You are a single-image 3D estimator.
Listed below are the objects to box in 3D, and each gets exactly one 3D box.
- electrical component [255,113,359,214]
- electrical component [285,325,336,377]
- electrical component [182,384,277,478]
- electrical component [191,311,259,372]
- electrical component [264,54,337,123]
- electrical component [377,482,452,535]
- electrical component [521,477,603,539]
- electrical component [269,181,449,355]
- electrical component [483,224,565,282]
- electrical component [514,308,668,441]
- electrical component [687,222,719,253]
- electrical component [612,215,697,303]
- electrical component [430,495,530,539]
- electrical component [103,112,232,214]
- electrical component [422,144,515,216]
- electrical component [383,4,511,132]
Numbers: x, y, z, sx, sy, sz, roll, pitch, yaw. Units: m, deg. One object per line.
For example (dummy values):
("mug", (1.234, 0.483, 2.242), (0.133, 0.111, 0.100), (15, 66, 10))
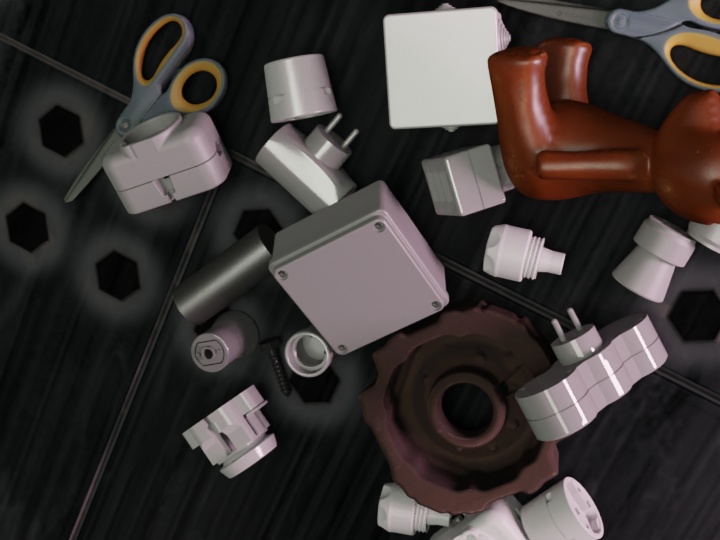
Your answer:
("electrical component", (-0.033, -0.093, 0.891), (0.077, 0.043, 0.079), (43, 109, 3))
("electrical component", (-0.039, 0.067, 0.925), (0.040, 0.046, 0.040), (3, 103, 15))
("electrical component", (-0.111, 0.147, 0.957), (0.078, 0.058, 0.057), (-35, 88, 19))
("electrical component", (-0.120, 0.064, 0.937), (0.044, 0.065, 0.044), (3, 103, 15))
("electrical component", (-0.050, -0.148, 0.879), (0.055, 0.055, 0.047), (-9, 96, 17))
("electrical component", (0.048, 0.209, 0.934), (0.062, 0.043, 0.043), (7, 103, 13))
("electrical component", (0.167, 0.208, 0.896), (0.047, 0.055, 0.055), (-36, 91, 23))
("electrical component", (0.000, 0.000, 0.875), (0.109, 0.056, 0.108), (-26, 122, 19))
("electrical component", (0.133, -0.011, 0.864), (0.062, 0.043, 0.043), (13, 105, 11))
("electrical component", (0.172, 0.066, 0.830), (0.052, 0.138, 0.073), (-22, 97, 59))
("electrical component", (0.280, -0.043, 0.816), (0.045, 0.045, 0.055), (29, 108, 8))
("electrical component", (0.230, -0.009, 0.837), (0.045, 0.045, 0.055), (30, 107, 7))
("electrical component", (0.100, 0.239, 0.918), (0.095, 0.059, 0.053), (-42, 89, 19))
("electrical component", (-0.165, -0.094, 0.911), (0.095, 0.053, 0.059), (-17, 118, 15))
("electrical component", (0.098, -0.076, 0.852), (0.077, 0.066, 0.047), (-18, 98, -11))
("electrical component", (0.069, -0.159, 0.846), (0.100, 0.048, 0.099), (-1, 102, 15))
